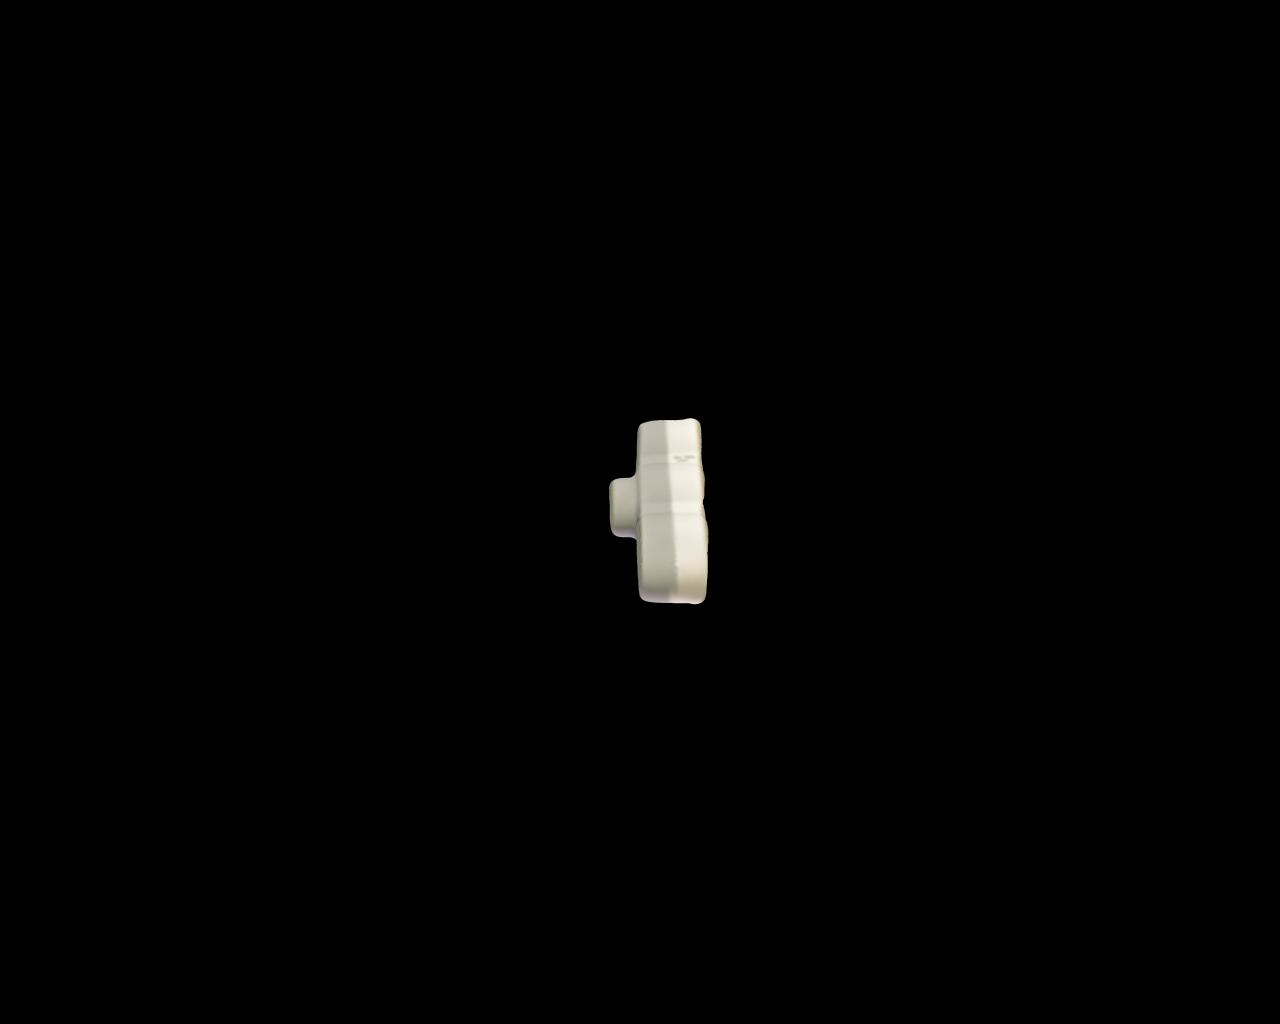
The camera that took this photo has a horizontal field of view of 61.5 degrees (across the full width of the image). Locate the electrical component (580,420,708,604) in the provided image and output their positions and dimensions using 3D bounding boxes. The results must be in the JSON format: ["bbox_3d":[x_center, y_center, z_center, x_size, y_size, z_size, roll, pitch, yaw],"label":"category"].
[{"bbox_3d":[0.001,-0.003,0.650,0.074,0.052,0.138,0,44,0],"label":"electrical component"}]
